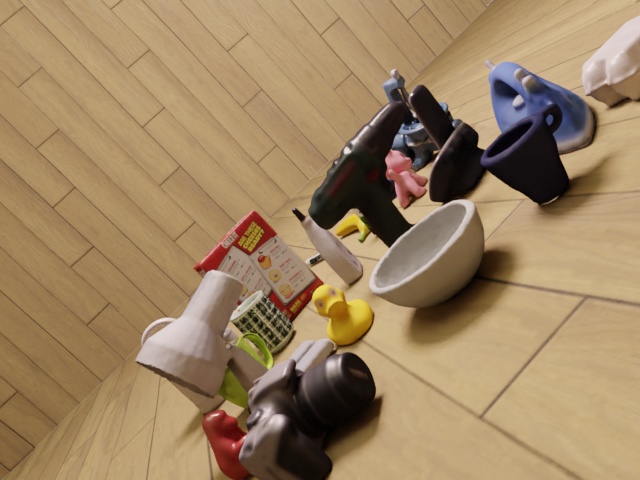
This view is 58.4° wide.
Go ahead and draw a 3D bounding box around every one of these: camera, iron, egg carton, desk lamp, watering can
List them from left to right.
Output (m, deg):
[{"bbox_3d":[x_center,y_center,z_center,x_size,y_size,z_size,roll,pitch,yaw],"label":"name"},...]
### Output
[{"bbox_3d":[-0.251,0.229,1.087,0.101,0.194,0.172,-49,12,-27],"label":"watering can"},{"bbox_3d":[-0.125,0.162,0.832,0.203,0.213,0.117,-49,12,-26],"label":"desk lamp"},{"bbox_3d":[-0.014,0.185,0.638,0.136,0.101,0.143,-38,12,25],"label":"camera"},{"bbox_3d":[0.318,-0.216,0.866,0.118,0.141,0.258,-41,11,14],"label":"iron"},{"bbox_3d":[0.433,-0.253,0.779,0.150,0.069,0.107,-45,11,-6],"label":"egg carton"}]

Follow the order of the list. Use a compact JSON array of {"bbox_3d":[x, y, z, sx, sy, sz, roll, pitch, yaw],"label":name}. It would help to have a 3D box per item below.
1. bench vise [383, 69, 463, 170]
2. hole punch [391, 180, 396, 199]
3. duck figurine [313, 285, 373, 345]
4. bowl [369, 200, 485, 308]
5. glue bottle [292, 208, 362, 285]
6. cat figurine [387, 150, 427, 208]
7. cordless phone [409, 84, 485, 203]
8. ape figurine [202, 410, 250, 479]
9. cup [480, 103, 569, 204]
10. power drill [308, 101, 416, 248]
[{"bbox_3d":[0.196,-0.269,1.304,0.207,0.220,0.122,-34,14,40],"label":"bench vise"},{"bbox_3d":[0.151,-0.148,1.350,0.108,0.091,0.101,-40,11,17],"label":"hole punch"},{"bbox_3d":[0.025,0.103,0.858,0.077,0.086,0.104,-44,11,-3],"label":"duck figurine"},{"bbox_3d":[0.146,0.030,0.720,0.167,0.075,0.167,-41,11,10],"label":"bowl"},{"bbox_3d":[0.010,0.004,1.059,0.037,0.173,0.078,-41,11,14],"label":"glue bottle"},{"bbox_3d":[0.165,-0.143,1.210,0.067,0.118,0.128,-39,12,23],"label":"cat figurine"},{"bbox_3d":[0.201,-0.171,1.002,0.094,0.185,0.148,-31,17,49],"label":"cordless phone"},{"bbox_3d":[-0.114,0.259,0.745,0.076,0.092,0.077,-44,11,-5],"label":"ape figurine"},{"bbox_3d":[0.273,-0.102,0.715,0.118,0.095,0.091,-44,11,-2],"label":"cup"},{"bbox_3d":[0.104,-0.076,0.926,0.229,0.208,0.075,-42,11,8],"label":"power drill"}]
